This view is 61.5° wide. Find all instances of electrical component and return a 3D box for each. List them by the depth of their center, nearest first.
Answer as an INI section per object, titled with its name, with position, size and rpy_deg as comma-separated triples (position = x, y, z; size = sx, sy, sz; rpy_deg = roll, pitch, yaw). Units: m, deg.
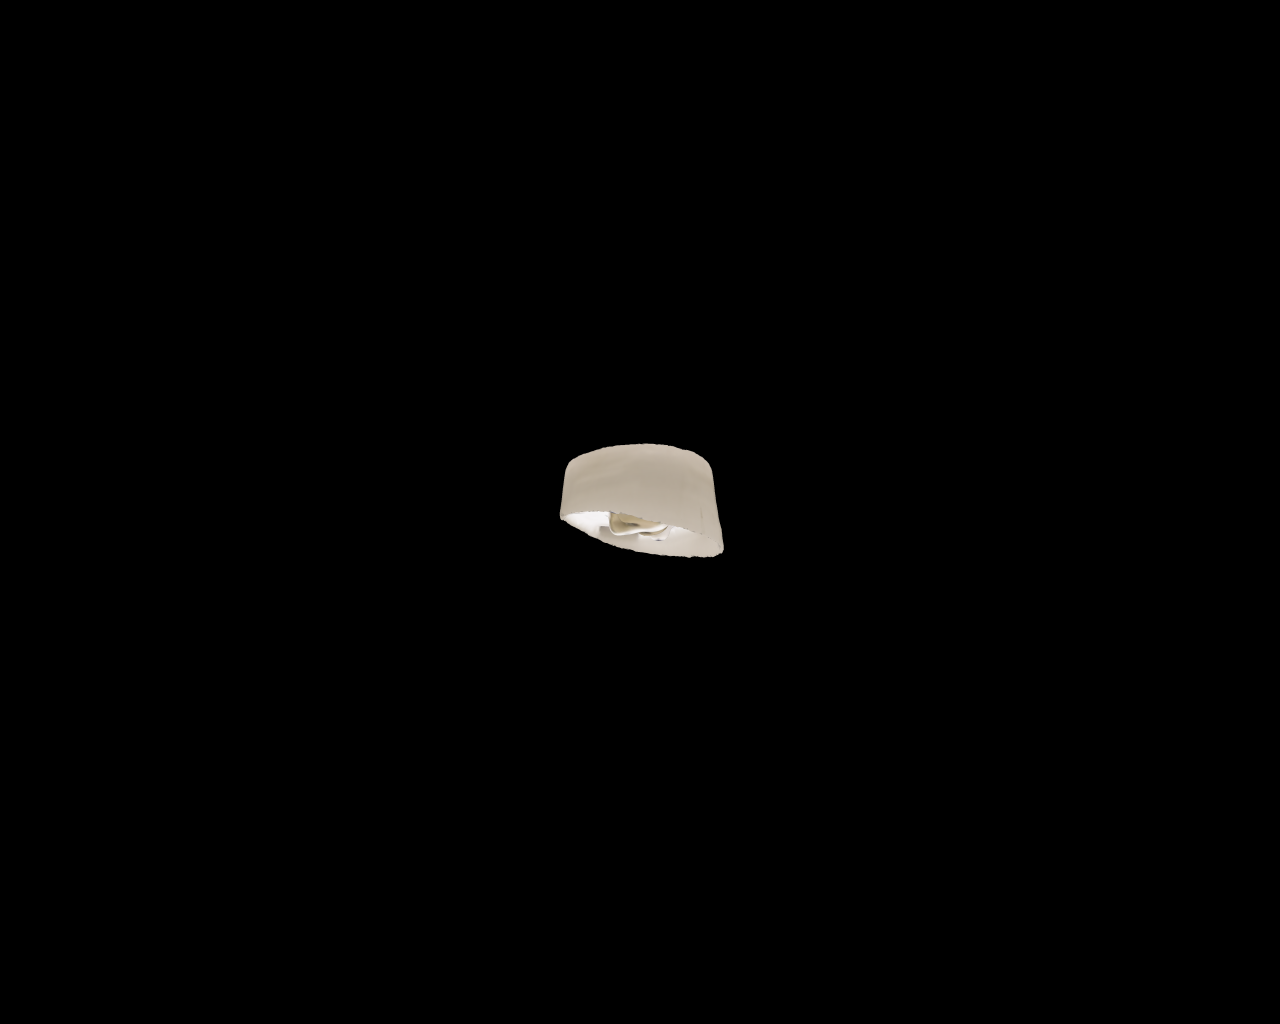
[electrical component]
position = 0.001, -0.003, 0.650
size = 0.099, 0.064, 0.099
rpy_deg = 0, -19, 0
